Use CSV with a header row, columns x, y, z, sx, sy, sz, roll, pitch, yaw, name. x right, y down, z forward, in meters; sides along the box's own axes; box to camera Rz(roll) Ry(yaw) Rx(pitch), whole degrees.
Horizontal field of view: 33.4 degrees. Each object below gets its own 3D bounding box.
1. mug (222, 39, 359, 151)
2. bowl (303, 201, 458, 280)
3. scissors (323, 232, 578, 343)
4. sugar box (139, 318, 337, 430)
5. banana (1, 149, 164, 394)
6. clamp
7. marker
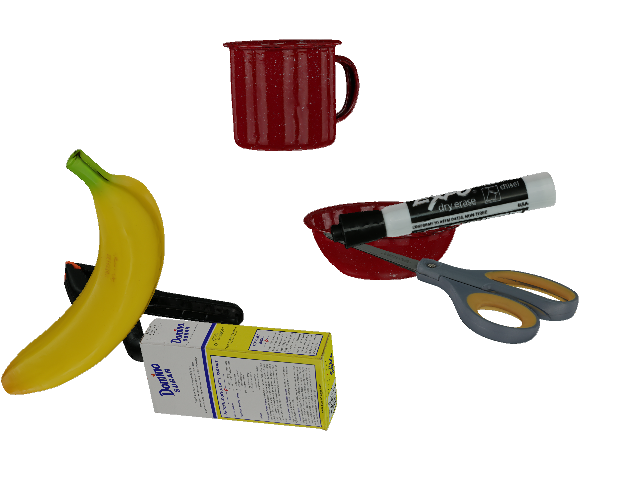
x,y,z,sx,sy,sz,roll,pitch,yaw,name
-0.019,-0.117,0.848,0.117,0.081,0.093,-10,16,-35,mug
0.064,0.002,1.077,0.162,0.055,0.162,-2,13,0,bowl
0.081,0.032,0.766,0.202,0.016,0.096,12,27,17,scissors
-0.076,0.125,1.008,0.176,0.093,0.048,6,35,15,sugar box
-0.135,0.029,0.631,0.069,0.198,0.037,21,35,-9,banana
-0.211,0.071,1.163,0.210,0.036,0.164,19,21,25,clamp
0.065,-0.016,0.571,0.121,0.020,0.020,-12,1,-3,marker
